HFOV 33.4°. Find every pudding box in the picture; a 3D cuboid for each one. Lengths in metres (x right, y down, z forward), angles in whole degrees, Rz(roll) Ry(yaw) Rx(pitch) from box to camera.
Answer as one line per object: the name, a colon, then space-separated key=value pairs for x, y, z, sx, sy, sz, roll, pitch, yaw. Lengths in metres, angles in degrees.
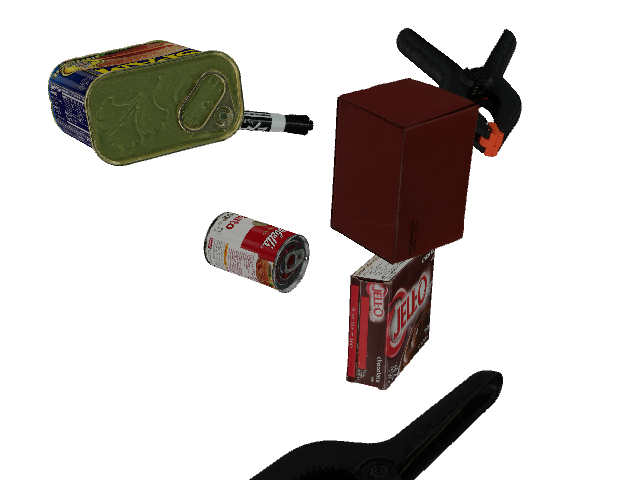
pudding box: x=0.057 y=0.055 z=0.852 sx=0.039 sy=0.090 sz=0.113 roll=10 pitch=20 yaw=19

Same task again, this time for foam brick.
foam brick: x=0.042 y=-0.037 z=0.547 sx=0.052 sy=0.078 sz=0.051 roll=-19 pitch=36 yaw=-34

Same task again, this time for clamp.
clamp: x=0.040 y=0.144 z=0.641 sx=0.210 sy=0.036 sz=0.164 roll=-7 pitch=30 yaw=0
clamp: x=0.134 y=-0.149 z=1.010 sx=0.120 sy=0.039 sz=0.171 roll=1 pitch=45 yaw=0

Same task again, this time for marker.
marker: x=-0.065 y=-0.109 z=0.973 sx=0.121 sy=0.020 sz=0.020 roll=2 pitch=-1 yaw=-20

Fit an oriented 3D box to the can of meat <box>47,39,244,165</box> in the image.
can of meat: x=-0.113 y=-0.091 z=0.676 sx=0.101 sy=0.057 sz=0.084 roll=-18 pitch=24 yaw=-27

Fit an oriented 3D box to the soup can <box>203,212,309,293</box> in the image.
soup can: x=-0.073 y=0.012 z=1.210 sx=0.102 sy=0.068 sz=0.068 roll=19 pitch=9 yaw=30
